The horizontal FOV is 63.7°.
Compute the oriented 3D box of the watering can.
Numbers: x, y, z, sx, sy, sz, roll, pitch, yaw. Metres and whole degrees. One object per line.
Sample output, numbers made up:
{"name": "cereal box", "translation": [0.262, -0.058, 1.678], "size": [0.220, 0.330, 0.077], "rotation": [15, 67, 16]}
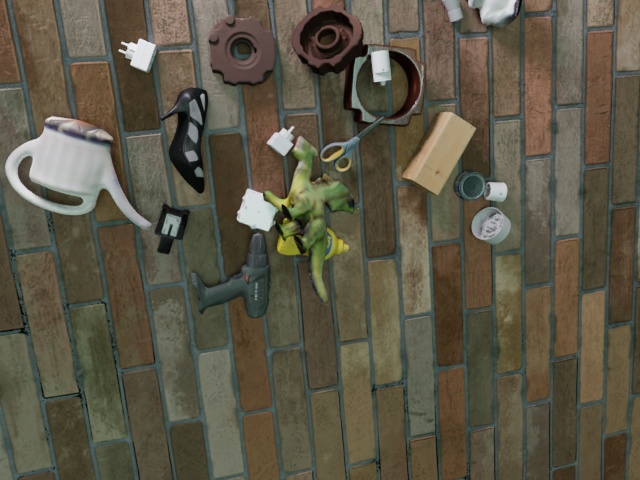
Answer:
{"name": "watering can", "translation": [-0.551, -0.160, 1.226], "size": [0.347, 0.223, 0.105], "rotation": [17, 6, -14]}

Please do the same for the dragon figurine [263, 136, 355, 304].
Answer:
{"name": "dragon figurine", "translation": [0.004, -0.067, 1.339], "size": [0.246, 0.407, 0.122], "rotation": [-31, 12, -30]}

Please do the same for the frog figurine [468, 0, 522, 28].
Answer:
{"name": "frog figurine", "translation": [0.454, -0.642, 1.373], "size": [0.160, 0.135, 0.124], "rotation": [14, 20, 22]}
